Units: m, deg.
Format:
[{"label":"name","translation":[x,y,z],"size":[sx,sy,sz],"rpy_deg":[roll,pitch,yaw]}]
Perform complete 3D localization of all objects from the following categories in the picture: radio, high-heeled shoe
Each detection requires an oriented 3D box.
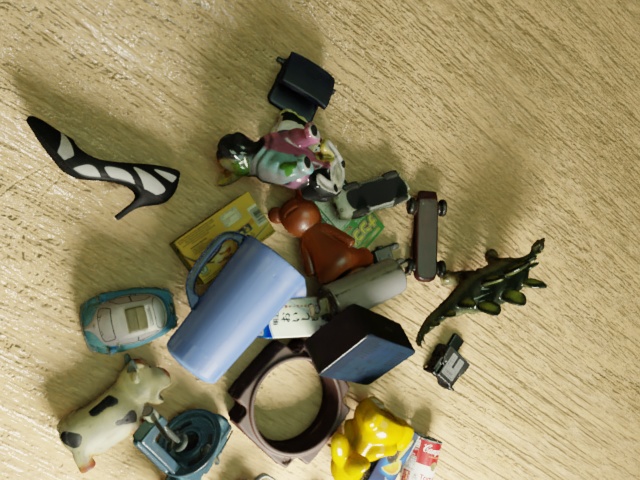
[{"label":"radio","translation":[0.079,0.204,1.018],"size":[0.131,0.073,0.229],"rpy_deg":[-39,146,14]},{"label":"high-heeled shoe","translation":[-0.366,-0.148,0.932],"size":[0.145,0.086,0.248],"rpy_deg":[-48,108,-23]}]

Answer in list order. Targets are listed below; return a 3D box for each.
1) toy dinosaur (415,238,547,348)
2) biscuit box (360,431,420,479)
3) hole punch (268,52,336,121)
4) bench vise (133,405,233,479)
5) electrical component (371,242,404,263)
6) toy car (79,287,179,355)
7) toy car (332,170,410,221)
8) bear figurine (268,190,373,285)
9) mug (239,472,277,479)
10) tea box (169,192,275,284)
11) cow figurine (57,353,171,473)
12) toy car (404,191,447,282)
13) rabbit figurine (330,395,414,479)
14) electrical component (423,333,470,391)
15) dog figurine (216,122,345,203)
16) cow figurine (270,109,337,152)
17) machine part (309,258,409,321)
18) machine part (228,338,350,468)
[{"label":"toy dinosaur","translation":[0.349,0.106,1.156],"size":[0.471,0.198,0.105],"rpy_deg":[-30,95,-24]},{"label":"biscuit box","translation":[0.122,0.468,1.103],"size":[0.059,0.063,0.202],"rpy_deg":[39,72,-16]},{"label":"hole punch","translation":[-0.030,-0.314,1.084],"size":[0.142,0.092,0.116],"rpy_deg":[26,73,-16]},{"label":"bench vise","translation":[-0.248,0.365,0.898],"size":[0.223,0.129,0.240],"rpy_deg":[-46,137,-27]},{"label":"electrical component","translation":[0.138,0.043,1.163],"size":[0.094,0.021,0.063],"rpy_deg":[-21,94,-22]},{"label":"toy car","translation":[-0.322,0.136,0.916],"size":[0.162,0.103,0.109],"rpy_deg":[-10,91,-22]},{"label":"toy car","translation":[0.111,-0.094,1.134],"size":[0.202,0.056,0.073],"rpy_deg":[-19,82,-34]},{"label":"bear figurine","translation":[-0.003,-0.004,1.072],"size":[0.120,0.132,0.196],"rpy_deg":[-42,70,13]},{"label":"mug","translation":[-0.113,0.494,0.997],"size":[0.107,0.081,0.109],"rpy_deg":[45,65,-25]},{"label":"tea box","translation":[-0.181,-0.003,1.004],"size":[0.170,0.068,0.098],"rpy_deg":[-36,100,-20]},{"label":"cow figurine","translation":[-0.344,0.280,0.909],"size":[0.195,0.085,0.127],"rpy_deg":[-31,105,-21]},{"label":"toy car","translation":[0.234,-0.007,1.192],"size":[0.089,0.053,0.202],"rpy_deg":[2,85,-5]},{"label":"rabbit figurine","translation":[0.082,0.402,1.033],"size":[0.122,0.162,0.173],"rpy_deg":[38,96,19]},{"label":"electrical component","translation":[0.293,0.267,1.201],"size":[0.074,0.048,0.119],"rpy_deg":[47,72,-14]},{"label":"dog figurine","translation":[-0.084,-0.137,0.999],"size":[0.191,0.219,0.108],"rpy_deg":[39,55,-51]},{"label":"cow figurine","translation":[-0.023,-0.188,1.089],"size":[0.167,0.068,0.098],"rpy_deg":[31,68,-17]},{"label":"machine part","translation":[0.082,0.097,1.029],"size":[0.243,0.079,0.079],"rpy_deg":[-22,95,-31]},{"label":"machine part","translation":[-0.057,0.307,1.026],"size":[0.201,0.087,0.201],"rpy_deg":[47,71,-12]}]
